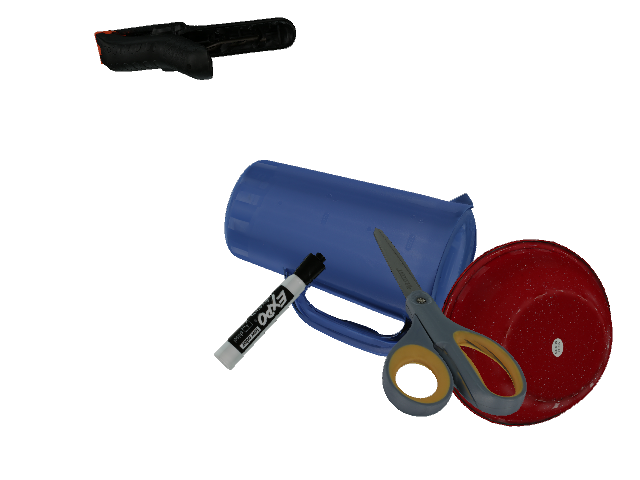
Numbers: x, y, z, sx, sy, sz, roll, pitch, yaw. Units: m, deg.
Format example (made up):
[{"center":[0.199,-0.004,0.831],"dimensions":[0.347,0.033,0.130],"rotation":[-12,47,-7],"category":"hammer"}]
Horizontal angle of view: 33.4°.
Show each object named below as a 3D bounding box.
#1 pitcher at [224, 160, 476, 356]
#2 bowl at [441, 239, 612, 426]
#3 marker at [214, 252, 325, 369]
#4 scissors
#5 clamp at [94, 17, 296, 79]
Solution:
[{"center":[0.025,0.007,1.076],"dimensions":[0.243,0.145,0.149],"rotation":[17,22,21],"category":"pitcher"},{"center":[0.181,0.082,0.878],"dimensions":[0.162,0.162,0.055],"rotation":[0,7,-16],"category":"bowl"},{"center":[-0.039,0.056,0.871],"dimensions":[0.020,0.121,0.020],"rotation":[40,-14,12],"category":"marker"},{"center":[0.054,0.053,0.708],"dimensions":[0.096,0.016,0.202],"rotation":[-16,38,-27],"category":"scissors"},{"center":[-0.107,-0.158,0.858],"dimensions":[0.172,0.039,0.120],"rotation":[15,25,40],"category":"clamp"}]
